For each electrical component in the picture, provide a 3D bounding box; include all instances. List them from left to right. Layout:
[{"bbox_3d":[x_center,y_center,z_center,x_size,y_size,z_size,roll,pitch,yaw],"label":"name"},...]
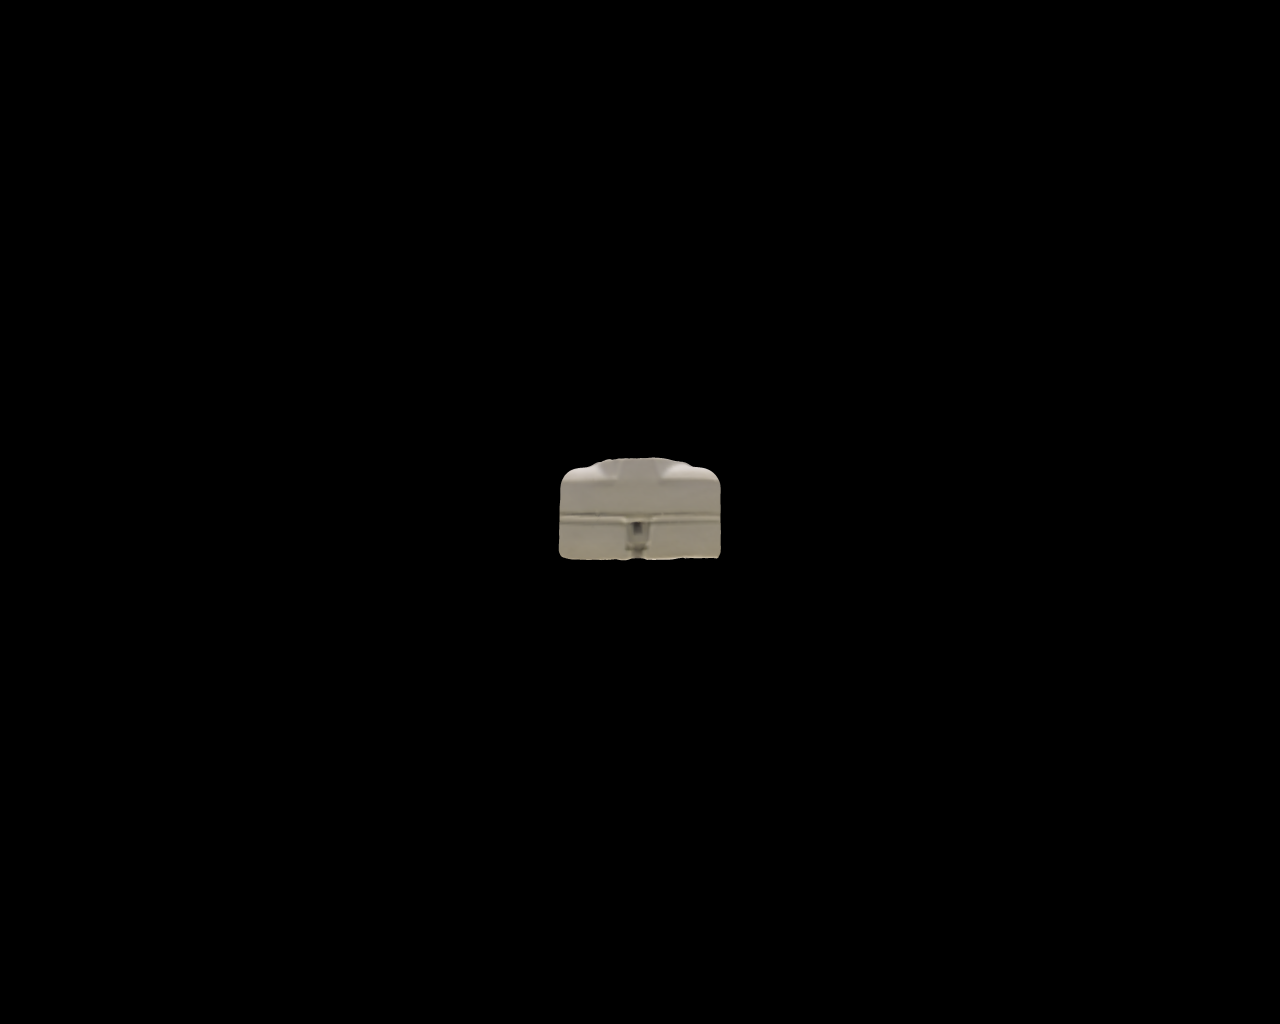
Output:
[{"bbox_3d":[0.001,-0.003,0.650,0.095,0.059,0.054,0,0,4],"label":"electrical component"}]
